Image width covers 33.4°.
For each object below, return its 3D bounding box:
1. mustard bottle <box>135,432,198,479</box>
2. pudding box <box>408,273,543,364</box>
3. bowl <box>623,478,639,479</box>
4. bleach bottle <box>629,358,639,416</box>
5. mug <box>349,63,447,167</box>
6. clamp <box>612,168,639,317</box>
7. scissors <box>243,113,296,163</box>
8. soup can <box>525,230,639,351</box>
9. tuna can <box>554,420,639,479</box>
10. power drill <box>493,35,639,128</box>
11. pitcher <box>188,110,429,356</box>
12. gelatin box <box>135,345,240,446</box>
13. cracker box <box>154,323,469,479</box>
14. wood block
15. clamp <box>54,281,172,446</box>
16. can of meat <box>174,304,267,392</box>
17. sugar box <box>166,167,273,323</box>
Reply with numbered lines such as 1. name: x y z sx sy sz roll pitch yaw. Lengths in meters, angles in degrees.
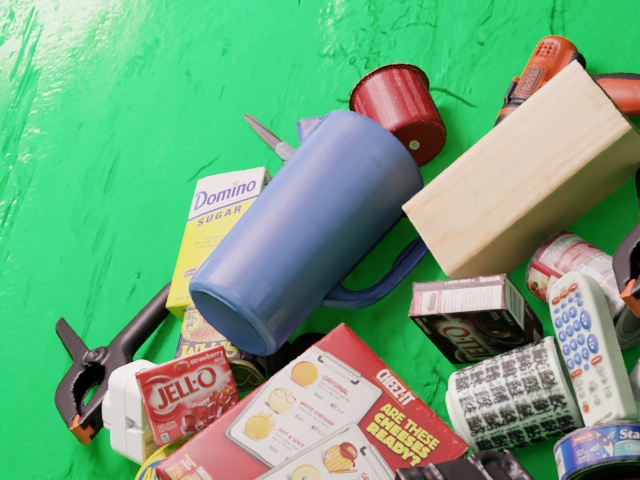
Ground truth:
1. mustard bottle: -0.138 0.257 1.014 0.096 0.058 0.191 -11 52 26
2. pudding box: 0.141 0.073 0.951 0.090 0.113 0.039 -8 56 26
3. bowl: 0.245 0.263 0.793 0.162 0.055 0.162 -15 51 20
4. bleach bottle: 0.326 0.051 0.885 0.068 0.102 0.251 34 86 5
5. mug: 0.080 -0.121 1.152 0.117 0.093 0.081 -48 45 34
6. clamp: 0.297 -0.014 0.879 0.120 0.039 0.171 -28 30 52
7. scissors: -0.023 -0.109 1.241 0.096 0.016 0.202 -29 48 6
8. soup can: 0.242 0.044 0.944 0.068 0.068 0.102 -46 48 -7
9. tuna can: 0.230 0.176 0.843 0.086 0.086 0.034 -17 53 19
10. power drill: 0.264 -0.115 1.053 0.188 0.057 0.184 16 72 36
11. pitcher: -0.007 0.001 1.054 0.149 0.145 0.242 14 55 46
12. gelatin box: -0.125 0.148 1.021 0.089 0.030 0.073 -17 88 -16
13. cracker box: -0.006 0.200 0.914 0.213 0.072 0.164 -36 62 -20
14. wood block: 0.192 -0.055 0.985 0.206 0.090 0.090 -41 60 18
15. clamp: -0.226 0.128 1.148 0.165 0.036 0.210 -23 33 12
16. can of meat: -0.099 0.108 1.101 0.102 0.057 0.084 -8 51 24
17. sugar box: -0.107 0.004 1.187 0.093 0.048 0.176 -9 55 25
